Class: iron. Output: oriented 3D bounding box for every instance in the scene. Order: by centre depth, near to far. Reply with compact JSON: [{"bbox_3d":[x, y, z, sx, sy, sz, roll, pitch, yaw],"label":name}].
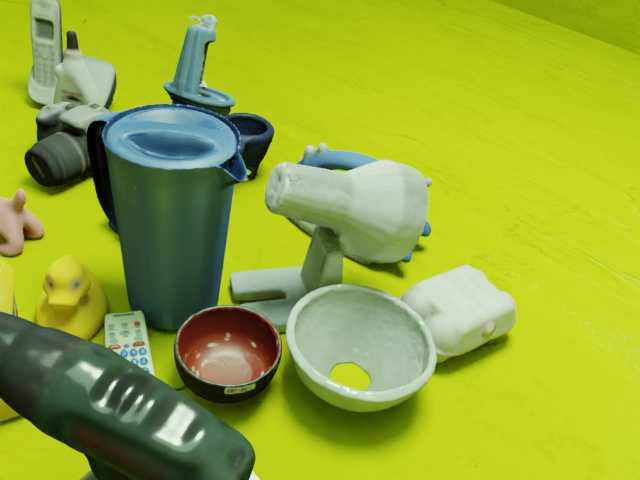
[{"bbox_3d":[0.042,-0.073,0.844,0.257,0.141,0.119,25,40,17],"label":"iron"}]

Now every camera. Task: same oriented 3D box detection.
[{"bbox_3d":[-0.381,-0.148,0.861,0.143,0.101,0.137,24,39,16],"label":"camera"}]

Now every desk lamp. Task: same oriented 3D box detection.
[{"bbox_3d":[0.006,0.002,0.680,0.204,0.213,0.117,-4,40,-19],"label":"desk lamp"}]

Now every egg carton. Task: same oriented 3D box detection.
[{"bbox_3d":[0.173,0.093,0.727,0.151,0.069,0.107,-17,46,-32],"label":"egg carton"}]

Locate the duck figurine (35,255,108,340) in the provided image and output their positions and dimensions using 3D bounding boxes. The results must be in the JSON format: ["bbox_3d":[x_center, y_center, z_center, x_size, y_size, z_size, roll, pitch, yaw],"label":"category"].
[{"bbox_3d":[-0.280,0.055,0.641,0.077,0.086,0.104,2,39,-12],"label":"duck figurine"}]

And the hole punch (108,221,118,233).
[{"bbox_3d":[-0.228,-0.051,0.786,0.108,0.091,0.101,27,40,19],"label":"hole punch"}]

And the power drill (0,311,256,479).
[{"bbox_3d":[-0.164,0.163,0.434,0.229,0.208,0.076,18,38,8],"label":"power drill"}]

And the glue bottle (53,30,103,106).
[{"bbox_3d":[-0.398,-0.255,0.934,0.078,0.173,0.037,9,38,-4],"label":"glue bottle"}]

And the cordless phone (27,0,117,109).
[{"bbox_3d":[-0.434,-0.319,0.996,0.147,0.185,0.094,10,37,-2],"label":"cordless phone"}]

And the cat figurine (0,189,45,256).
[{"bbox_3d":[-0.422,-0.054,0.717,0.127,0.118,0.067,15,38,5],"label":"cat figurine"}]

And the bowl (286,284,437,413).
[{"bbox_3d":[0.040,0.130,0.640,0.167,0.075,0.167,7,38,-6],"label":"bowl"}]

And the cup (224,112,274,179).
[{"bbox_3d":[-0.125,-0.139,0.923,0.091,0.095,0.117,9,38,-3],"label":"cup"}]

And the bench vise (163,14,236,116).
[{"bbox_3d":[-0.204,-0.237,0.925,0.121,0.220,0.207,11,37,0],"label":"bench vise"}]
